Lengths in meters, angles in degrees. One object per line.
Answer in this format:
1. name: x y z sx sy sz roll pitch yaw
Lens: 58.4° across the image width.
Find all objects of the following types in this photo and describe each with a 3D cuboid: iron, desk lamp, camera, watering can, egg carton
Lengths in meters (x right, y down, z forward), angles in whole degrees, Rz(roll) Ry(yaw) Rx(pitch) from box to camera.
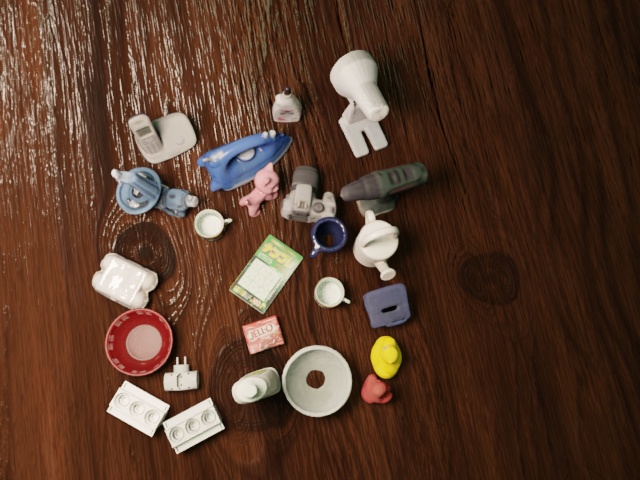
1. iron: -0.185 -0.230 1.464 0.258 0.141 0.118 -28 81 -9
2. desk lamp: 0.111 -0.350 1.471 0.118 0.213 0.203 -24 81 -8
3. camera: -0.024 -0.120 1.473 0.143 0.101 0.137 7 78 -2
4. watering can: 0.146 0.010 1.409 0.101 0.194 0.173 -35 82 -9
5. egg carton: -0.481 0.104 1.413 0.150 0.069 0.107 25 78 2

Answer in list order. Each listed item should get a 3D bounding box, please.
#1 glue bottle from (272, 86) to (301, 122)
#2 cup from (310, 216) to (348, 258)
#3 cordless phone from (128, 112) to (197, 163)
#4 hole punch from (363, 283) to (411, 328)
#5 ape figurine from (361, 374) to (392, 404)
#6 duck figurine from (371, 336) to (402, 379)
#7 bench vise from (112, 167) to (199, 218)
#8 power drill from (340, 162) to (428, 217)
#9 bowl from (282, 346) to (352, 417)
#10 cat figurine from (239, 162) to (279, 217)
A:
1. glue bottle: -0.085 -0.355 1.480 0.078 0.173 0.037 -5 78 -4
2. cup: 0.013 0.005 1.452 0.091 0.095 0.118 37 79 5
3. cordless phone: -0.398 -0.277 1.438 0.147 0.185 0.094 -29 81 -9
4. hole punch: 0.171 0.166 1.431 0.109 0.091 0.101 -15 80 -6
5. ape figurine: 0.139 0.364 1.387 0.076 0.092 0.078 -22 80 -8
6. duck figurine: 0.168 0.288 1.408 0.077 0.086 0.104 4 78 -2
7. bench vise: -0.407 -0.129 1.390 0.207 0.219 0.121 -7 79 -5
8. power drill: 0.150 -0.121 1.429 0.230 0.208 0.075 -21 80 -7
9. bowl: -0.007 0.341 1.392 0.167 0.074 0.167 1 78 -3
10. cat figurine: -0.150 -0.130 1.458 0.067 0.117 0.128 41 79 5
